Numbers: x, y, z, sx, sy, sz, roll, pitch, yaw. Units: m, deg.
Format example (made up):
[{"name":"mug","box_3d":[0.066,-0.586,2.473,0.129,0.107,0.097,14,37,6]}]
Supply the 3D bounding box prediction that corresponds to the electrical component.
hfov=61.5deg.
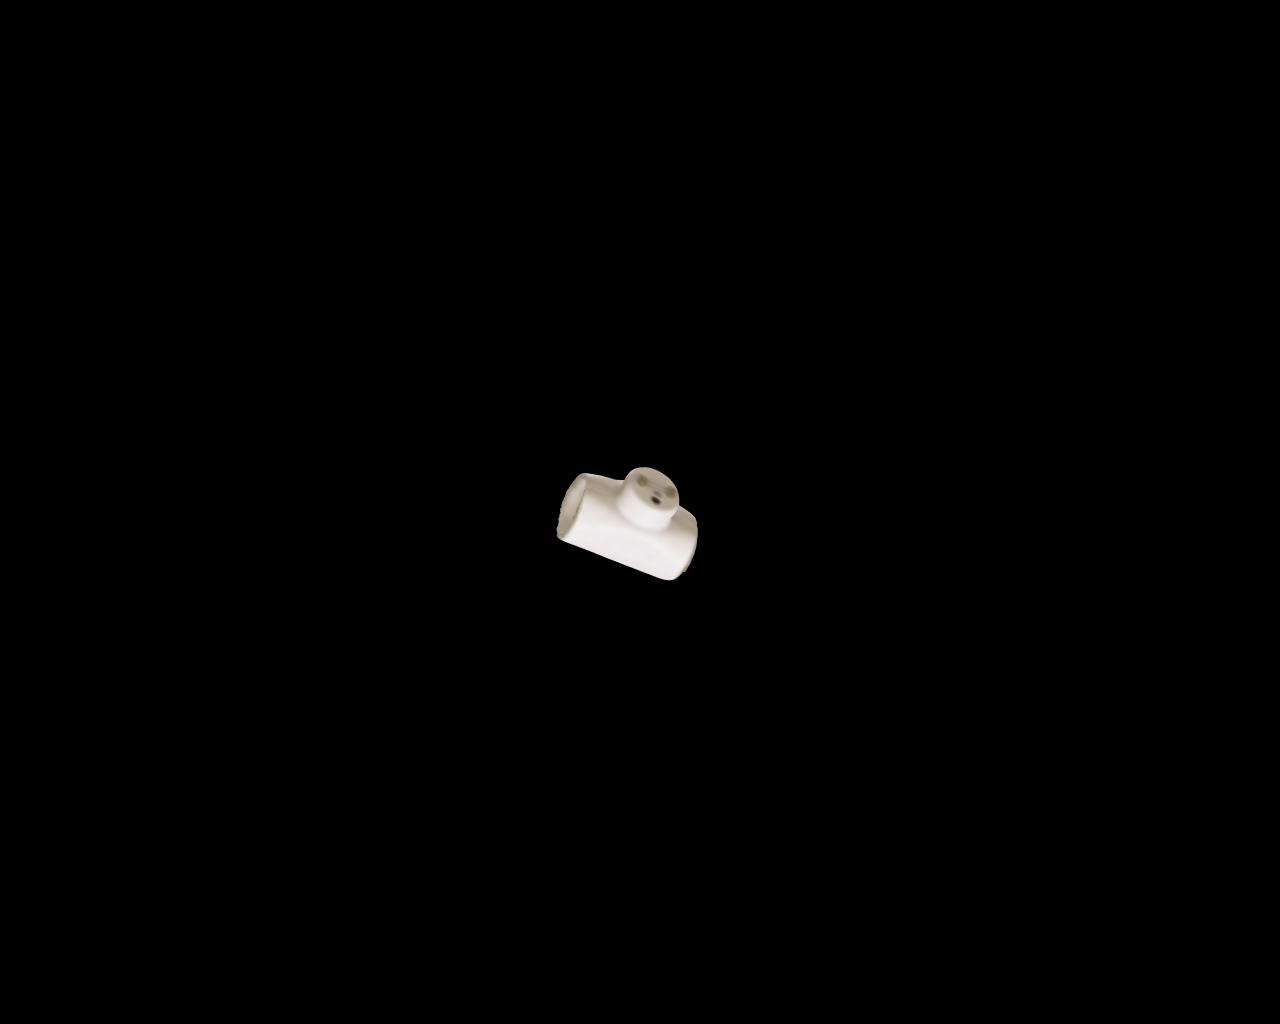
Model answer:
[{"name":"electrical component","box_3d":[0.001,-0.003,0.650,0.077,0.079,0.044,22,38,-18]}]
